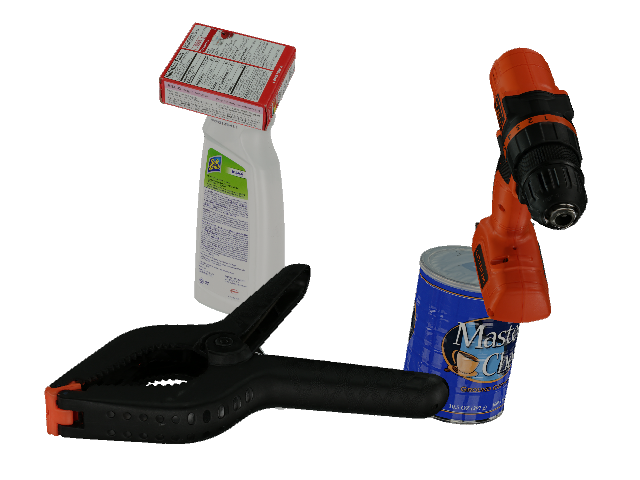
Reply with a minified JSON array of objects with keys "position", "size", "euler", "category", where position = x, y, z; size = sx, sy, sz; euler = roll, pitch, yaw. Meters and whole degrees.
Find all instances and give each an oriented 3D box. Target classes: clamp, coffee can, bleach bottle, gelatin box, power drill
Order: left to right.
[{"position":[-0.055,0.067,0.609],"size":[0.209,0.036,0.165],"euler":[-8,27,-23],"category":"clamp"},{"position":[-0.072,-0.128,0.831],"size":[0.089,0.073,0.030],"euler":[15,-39,8],"category":"gelatin box"},{"position":[-0.078,-0.047,1.105],"size":[0.103,0.251,0.068],"euler":[16,25,25],"category":"bleach bottle"},{"position":[0.135,0.088,1.012],"size":[0.103,0.140,0.103],"euler":[6,20,-2],"category":"coffee can"},{"position":[0.158,-0.026,0.813],"size":[0.057,0.188,0.184],"euler":[1,43,0],"category":"power drill"}]

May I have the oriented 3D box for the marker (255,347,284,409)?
[{"position":[-0.049,0.094,0.830],"size":[0.020,0.020,0.121],"euler":[0,21,-23],"category":"marker"}]
